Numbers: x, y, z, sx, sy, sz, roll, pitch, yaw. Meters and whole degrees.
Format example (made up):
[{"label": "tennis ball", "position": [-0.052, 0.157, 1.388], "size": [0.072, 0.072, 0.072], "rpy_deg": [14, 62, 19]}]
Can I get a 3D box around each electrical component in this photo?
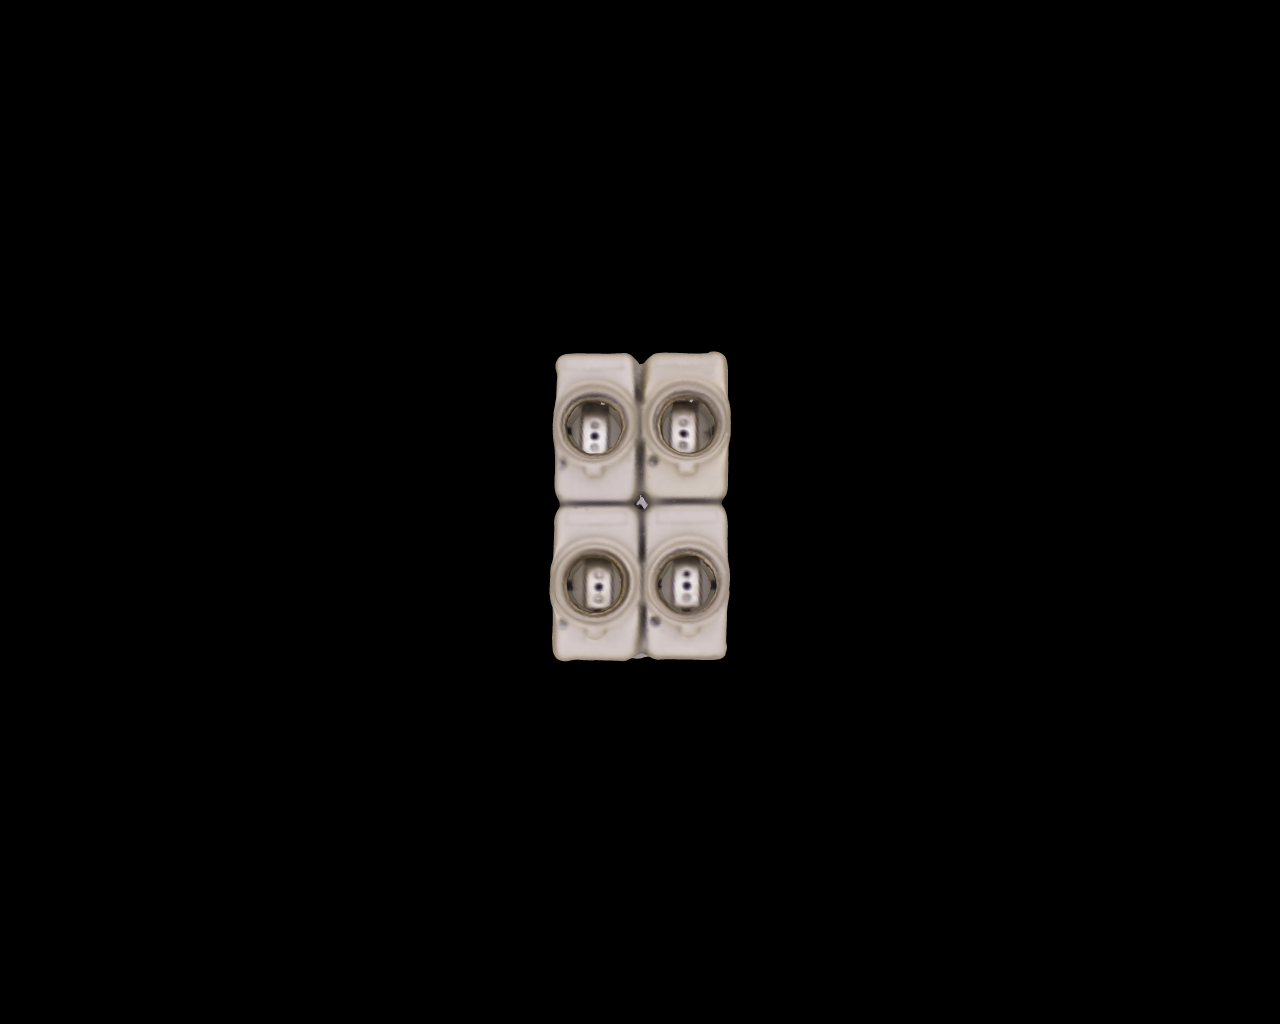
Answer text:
[{"label": "electrical component", "position": [0.001, -0.003, 0.650], "size": [0.105, 0.186, 0.060], "rpy_deg": [0, -7, 0]}]
